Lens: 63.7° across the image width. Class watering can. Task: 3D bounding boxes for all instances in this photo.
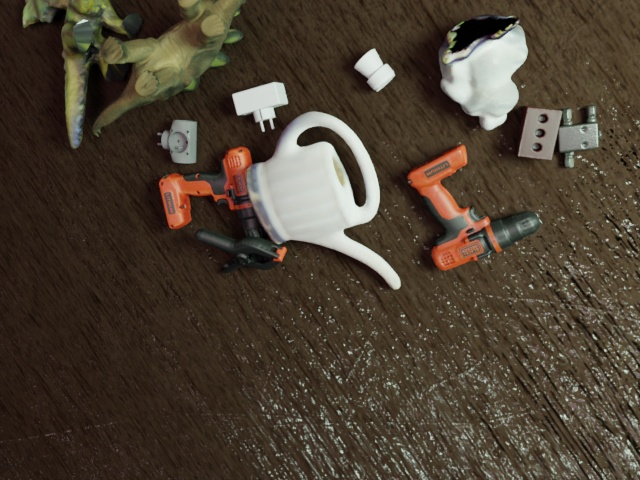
[{"bbox_3d":[0.003,-0.045,0.901,0.223,0.106,0.343,-15,107,19],"label":"watering can"}]

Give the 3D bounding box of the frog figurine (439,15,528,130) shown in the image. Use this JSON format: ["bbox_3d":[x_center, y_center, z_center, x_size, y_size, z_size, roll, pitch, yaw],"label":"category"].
[{"bbox_3d":[0.258,-0.259,0.798,0.137,0.125,0.156,-37,131,2],"label":"frog figurine"}]

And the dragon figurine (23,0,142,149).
[{"bbox_3d":[-0.476,-0.404,0.972,0.245,0.122,0.405,34,107,24],"label":"dragon figurine"}]
